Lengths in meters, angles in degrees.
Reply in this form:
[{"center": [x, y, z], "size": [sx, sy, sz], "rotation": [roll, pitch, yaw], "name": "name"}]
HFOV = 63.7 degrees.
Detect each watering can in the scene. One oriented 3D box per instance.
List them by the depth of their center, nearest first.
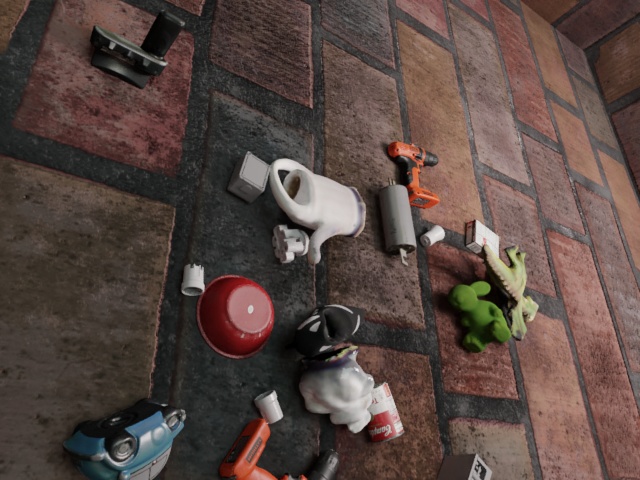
[{"center": [0.003, -0.055, 1.099], "size": [0.223, 0.102, 0.355], "rotation": [15, 34, -34], "name": "watering can"}]

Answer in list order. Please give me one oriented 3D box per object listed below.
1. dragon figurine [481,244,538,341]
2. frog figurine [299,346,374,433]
[{"center": [0.524, 0.151, 1.406], "size": [0.408, 0.121, 0.246], "rotation": [15, 60, -54], "name": "dragon figurine"}, {"center": [0.037, 0.293, 0.970], "size": [0.138, 0.122, 0.160], "rotation": [-16, 86, -10], "name": "frog figurine"}]
